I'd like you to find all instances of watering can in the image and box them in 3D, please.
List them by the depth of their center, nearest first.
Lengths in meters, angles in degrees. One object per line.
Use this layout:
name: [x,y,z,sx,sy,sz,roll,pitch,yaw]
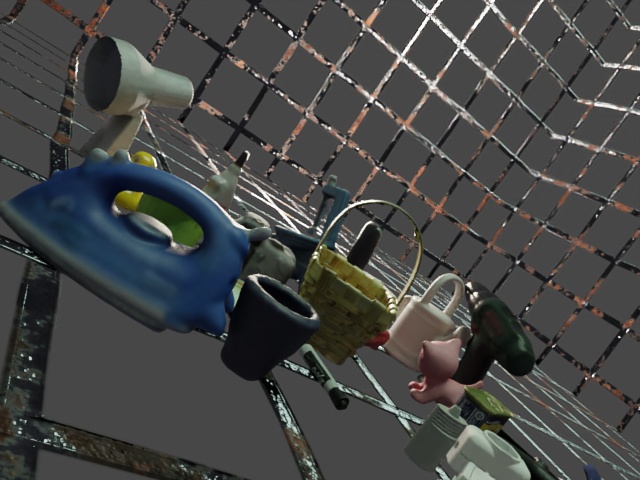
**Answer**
watering can: [0.217,0.155,1.103,0.172,0.194,0.101,39,8,31]

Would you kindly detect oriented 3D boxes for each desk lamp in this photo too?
desk lamp: [-0.326,-0.216,0.990,0.117,0.213,0.204,39,8,33]

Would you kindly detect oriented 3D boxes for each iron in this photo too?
iron: [-0.183,-0.015,0.589,0.259,0.141,0.118,34,7,-9]

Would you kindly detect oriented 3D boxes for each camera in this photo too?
camera: [-0.110,0.011,0.932,0.143,0.101,0.136,33,7,-11]

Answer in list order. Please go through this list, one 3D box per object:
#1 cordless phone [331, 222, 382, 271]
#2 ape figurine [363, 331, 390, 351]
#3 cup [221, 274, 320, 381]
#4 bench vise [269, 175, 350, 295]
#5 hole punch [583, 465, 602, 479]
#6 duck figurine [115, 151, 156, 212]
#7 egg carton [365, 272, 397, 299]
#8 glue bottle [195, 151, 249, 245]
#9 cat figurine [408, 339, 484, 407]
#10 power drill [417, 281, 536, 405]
cordless phone: [0.053,0.033,1.202,0.094,0.185,0.147,29,9,-39]
ape figurine: [0.097,0.144,1.034,0.076,0.092,0.077,30,8,-37]
cup: [-0.060,0.095,0.611,0.092,0.095,0.118,34,7,-4]
bench vise: [0.012,0.004,1.061,0.207,0.219,0.122,35,7,7]
hole punch: [0.393,0.384,0.802,0.101,0.091,0.109,37,7,19]
duck figurine: [-0.289,-0.099,0.897,0.078,0.086,0.104,32,7,-20]
egg carton: [0.113,0.126,1.329,0.108,0.069,0.150,30,8,-34]
glue bottle: [-0.166,-0.072,0.927,0.037,0.173,0.078,37,7,23]
cat figurine: [0.203,0.218,0.926,0.128,0.117,0.067,35,7,3]
power drill: [0.270,0.196,1.014,0.076,0.208,0.229,32,7,-24]
